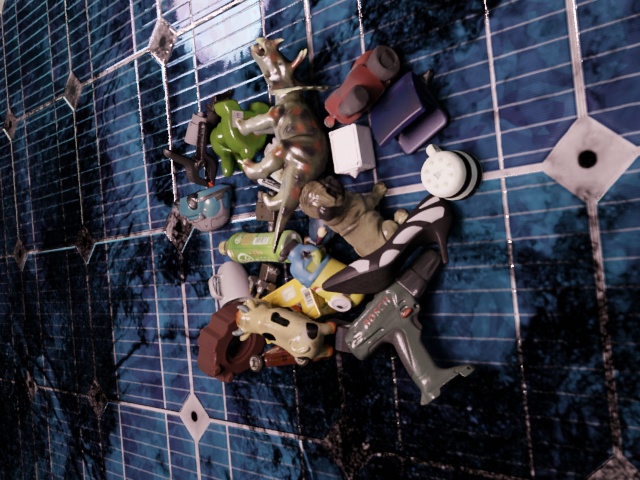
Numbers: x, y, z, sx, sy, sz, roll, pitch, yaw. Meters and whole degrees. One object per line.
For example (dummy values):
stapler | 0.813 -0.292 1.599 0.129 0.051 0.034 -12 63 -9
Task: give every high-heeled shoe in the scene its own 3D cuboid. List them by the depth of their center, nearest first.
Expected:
high-heeled shoe | 0.114 0.003 0.925 0.249 0.086 0.145 -14 56 11

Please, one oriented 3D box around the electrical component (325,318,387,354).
electrical component | 0.062 0.185 1.033 0.119 0.075 0.047 5 95 35

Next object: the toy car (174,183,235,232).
toy car | -0.271 -0.070 1.278 0.162 0.109 0.102 -12 102 47

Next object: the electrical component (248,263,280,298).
electrical component | -0.124 0.089 1.178 0.102 0.045 0.078 -157 78 -67

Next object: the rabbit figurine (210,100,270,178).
rabbit figurine | -0.186 -0.224 1.213 0.170 0.121 0.159 -7 94 57

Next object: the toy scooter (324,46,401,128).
toy scooter | 0.066 -0.266 0.975 0.075 0.184 0.135 41 148 -11

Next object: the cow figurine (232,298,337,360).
cow figurine | -0.079 0.167 1.026 0.195 0.127 0.085 22 103 36

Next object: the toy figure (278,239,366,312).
toy figure | 0.008 0.064 1.030 0.180 0.082 0.089 39 94 2

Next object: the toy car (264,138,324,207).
toy car | -0.055 -0.137 1.125 0.202 0.056 0.073 46 119 27

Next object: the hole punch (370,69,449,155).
hole punch | 0.145 -0.224 0.942 0.142 0.092 0.116 -42 63 36

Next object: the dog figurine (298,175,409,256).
dog figurine | 0.057 -0.026 0.955 0.121 0.190 0.172 -49 65 30

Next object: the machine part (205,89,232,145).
machine part | -0.250 -0.289 1.272 0.039 0.084 0.138 31 127 3

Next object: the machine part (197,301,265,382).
machine part | -0.188 0.222 1.178 0.056 0.179 0.179 22 106 33

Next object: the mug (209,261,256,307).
mug | -0.208 0.104 1.235 0.081 0.109 0.107 -46 50 37

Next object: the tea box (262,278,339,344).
tea box | -0.052 0.142 1.128 0.170 0.068 0.098 -32 72 37

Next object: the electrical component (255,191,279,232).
electrical component | -0.119 -0.063 1.202 0.063 0.021 0.094 2 94 39

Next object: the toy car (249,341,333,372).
toy car | -0.065 0.242 1.131 0.202 0.089 0.053 -16 82 40

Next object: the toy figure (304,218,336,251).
toy figure | -0.004 -0.003 1.083 0.058 0.064 0.154 29 119 19

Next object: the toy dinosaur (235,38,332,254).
toy dinosaur | -0.049 -0.187 1.039 0.192 0.131 0.405 -21 74 20

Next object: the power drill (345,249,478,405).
power drill | 0.173 0.157 0.918 0.232 0.086 0.207 -39 78 2
